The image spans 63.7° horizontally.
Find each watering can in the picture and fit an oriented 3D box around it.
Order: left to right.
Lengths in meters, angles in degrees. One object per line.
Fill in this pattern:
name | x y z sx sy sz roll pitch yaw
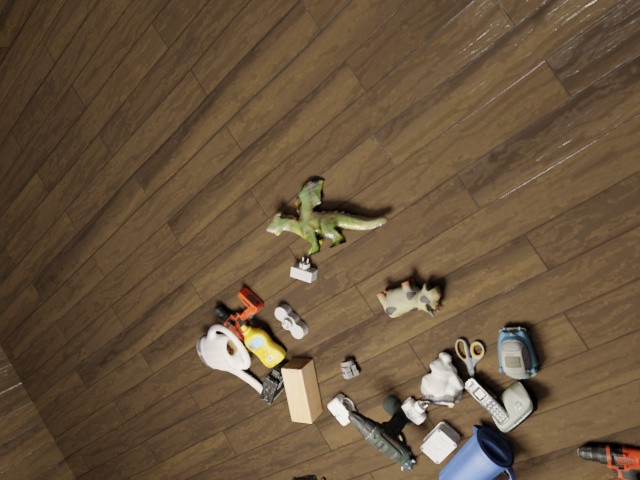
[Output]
watering can | -0.350 0.471 2.006 0.223 0.106 0.343 -10 113 37

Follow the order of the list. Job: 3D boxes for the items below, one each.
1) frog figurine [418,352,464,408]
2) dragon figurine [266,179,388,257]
frog figurine | 0.384 0.438 1.618 0.136 0.122 0.162 -20 52 51
dragon figurine | 0.005 -0.085 1.692 0.407 0.122 0.244 -24 82 22
